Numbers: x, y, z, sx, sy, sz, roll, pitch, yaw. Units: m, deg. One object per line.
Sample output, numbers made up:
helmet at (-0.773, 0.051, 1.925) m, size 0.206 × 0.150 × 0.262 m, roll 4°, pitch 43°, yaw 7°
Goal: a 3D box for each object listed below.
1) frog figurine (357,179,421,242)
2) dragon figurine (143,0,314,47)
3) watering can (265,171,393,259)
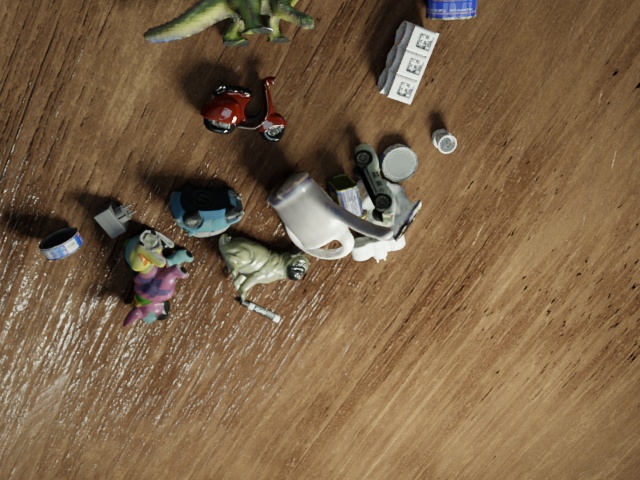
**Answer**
frog figurine at (0.148, -0.078, 1.236) m, size 0.160 × 0.123 × 0.136 m, roll 34°, pitch 98°, yaw 14°
dragon figurine at (-0.138, -0.504, 0.981) m, size 0.411 × 0.123 × 0.241 m, roll -5°, pitch 100°, yaw -9°
watering can at (0.003, -0.056, 1.119) m, size 0.106 × 0.344 × 0.223 m, roll -45°, pitch 103°, yaw -28°
